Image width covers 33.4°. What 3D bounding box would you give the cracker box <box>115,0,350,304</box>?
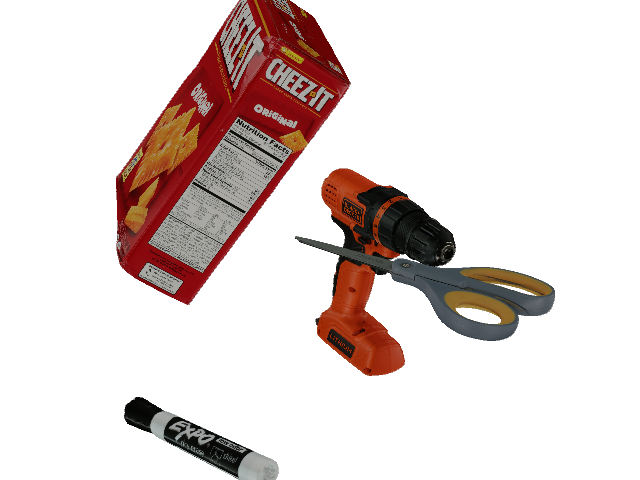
[{"bbox_3d":[-0.079,-0.082,0.832,0.072,0.214,0.164,29,19,-24],"label":"cracker box"}]

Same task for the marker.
[{"bbox_3d":[-0.076,0.120,0.643,0.121,0.020,0.020,16,10,38],"label":"marker"}]

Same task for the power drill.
[{"bbox_3d":[0.060,0.038,1.074,0.057,0.188,0.185,-8,28,-32],"label":"power drill"}]

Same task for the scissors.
[{"bbox_3d":[0.063,0.032,0.760,0.202,0.016,0.096,9,26,15],"label":"scissors"}]
